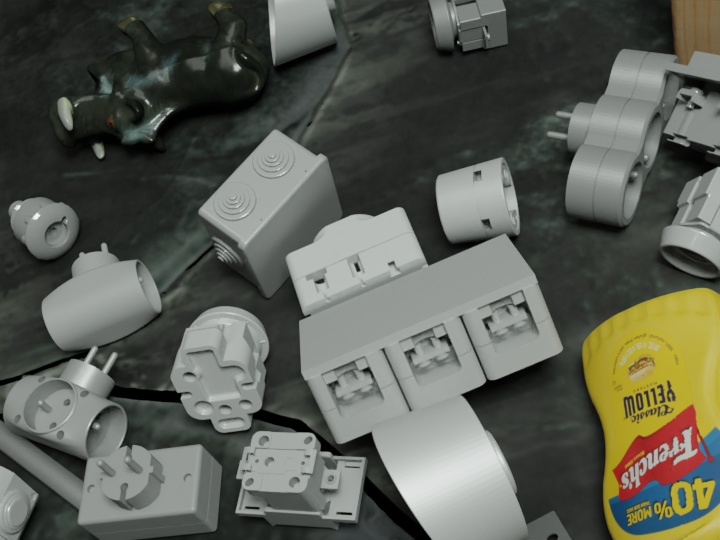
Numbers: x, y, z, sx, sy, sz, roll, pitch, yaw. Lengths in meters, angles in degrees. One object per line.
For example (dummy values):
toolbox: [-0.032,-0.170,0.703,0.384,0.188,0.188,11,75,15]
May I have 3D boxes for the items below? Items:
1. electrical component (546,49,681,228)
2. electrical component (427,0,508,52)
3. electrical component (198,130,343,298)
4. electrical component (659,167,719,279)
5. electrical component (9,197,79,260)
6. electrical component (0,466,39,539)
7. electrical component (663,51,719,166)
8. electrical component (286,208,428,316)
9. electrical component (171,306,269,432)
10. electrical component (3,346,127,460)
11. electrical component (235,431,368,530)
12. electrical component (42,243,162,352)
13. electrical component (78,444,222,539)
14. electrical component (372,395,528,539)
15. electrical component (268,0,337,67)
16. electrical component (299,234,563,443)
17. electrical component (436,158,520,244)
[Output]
electrical component: [0.169,-0.097,0.753,0.074,0.052,0.138,14,63,27]
electrical component: [0.085,-0.202,0.857,0.055,0.048,0.066,-12,54,3]
electrical component: [-0.063,-0.041,0.770,0.048,0.099,0.099,35,74,21]
electrical component: [0.223,-0.028,0.688,0.048,0.066,0.055,31,78,-4]
electrical component: [-0.262,-0.039,0.873,0.062,0.048,0.048,26,69,38]
electrical component: [-0.260,0.161,0.717,0.080,0.080,0.051,3,54,21]
electrical component: [0.256,-0.095,0.689,0.063,0.079,0.121,-66,29,7]
electrical component: [0.000,0.000,0.750,0.089,0.050,0.055,-23,54,3]
electrical component: [-0.093,0.062,0.731,0.058,0.078,0.057,-9,37,12]
electrical component: [-0.201,0.090,0.765,0.077,0.044,0.079,14,63,27]
electrical component: [-0.041,0.130,0.670,0.081,0.063,0.042,-1,58,19]
electrical component: [-0.198,0.013,0.815,0.077,0.043,0.079,-23,54,4]
electrical component: [-0.143,0.137,0.693,0.083,0.075,0.047,-9,55,13]
electrical component: [0.053,0.123,0.620,0.064,0.099,0.099,-24,53,-4]
electrical component: [-0.055,-0.225,0.892,0.064,0.099,0.099,-15,54,2]
electrical component: [0.043,0.045,0.682,0.150,0.061,0.089,-23,18,3]
electrical component: [0.082,-0.047,0.750,0.047,0.055,0.055,-11,55,17]
